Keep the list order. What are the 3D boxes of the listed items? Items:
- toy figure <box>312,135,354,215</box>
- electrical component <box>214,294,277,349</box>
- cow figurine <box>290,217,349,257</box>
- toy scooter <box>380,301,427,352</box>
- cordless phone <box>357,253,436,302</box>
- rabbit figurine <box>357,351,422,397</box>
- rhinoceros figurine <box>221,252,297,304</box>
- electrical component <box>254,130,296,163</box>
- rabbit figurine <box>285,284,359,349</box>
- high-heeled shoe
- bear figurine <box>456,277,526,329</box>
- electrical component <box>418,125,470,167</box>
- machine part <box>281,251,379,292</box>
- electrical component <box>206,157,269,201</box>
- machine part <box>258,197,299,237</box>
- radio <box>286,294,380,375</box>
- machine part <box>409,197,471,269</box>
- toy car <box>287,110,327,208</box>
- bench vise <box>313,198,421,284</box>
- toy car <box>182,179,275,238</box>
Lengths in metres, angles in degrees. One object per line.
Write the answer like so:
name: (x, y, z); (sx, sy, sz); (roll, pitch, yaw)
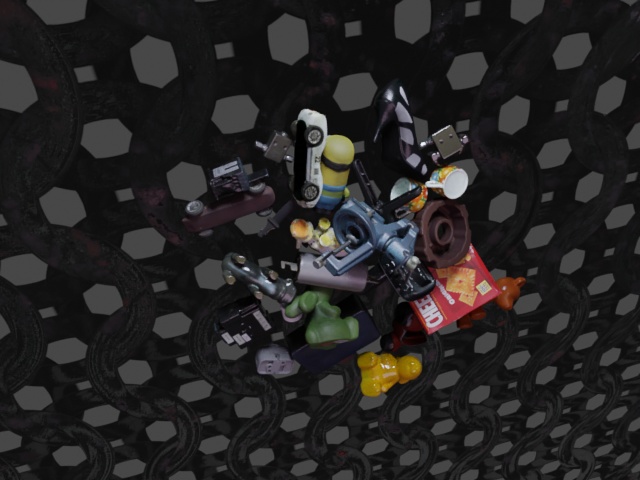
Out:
toy figure: (0.027, -0.137, 1.148); (0.082, 0.089, 0.180); (-7, 123, -33)
electrical component: (-0.191, 0.205, 1.334); (0.134, 0.058, 0.114); (-26, 125, 1)
cow figurine: (-0.003, -0.006, 1.240); (0.167, 0.068, 0.098); (17, 158, -24)
toy scooter: (0.256, 0.243, 1.489); (0.135, 0.075, 0.183); (9, 123, -22)
cordless phone: (0.177, 0.105, 1.331); (0.184, 0.147, 0.088); (-38, 158, 18)
rabbit figurine: (0.209, 0.371, 1.512); (0.173, 0.122, 0.162); (-17, 158, 24)
rhinoceros figurine: (-0.141, 0.094, 1.246); (0.190, 0.112, 0.073); (27, 84, -17)
electrical component: (-0.088, -0.195, 1.114); (0.094, 0.021, 0.063); (19, 116, -29)
rabbit figurine: (-0.007, 0.174, 1.309); (0.159, 0.170, 0.121); (7, 152, -38)
high-heeled shoe: (0.188, -0.231, 1.167); (0.248, 0.086, 0.145); (29, 80, -49)
bear figurine: (0.472, 0.167, 1.478); (0.196, 0.132, 0.120); (2, 152, -15)
electrical component: (0.281, -0.212, 1.208); (0.102, 0.045, 0.078); (-36, 98, 5)
machine part: (0.025, 0.076, 1.285); (0.243, 0.079, 0.079); (9, 120, -12)
electrical component: (-0.169, -0.131, 1.101); (0.119, 0.075, 0.047); (-19, 127, 1)
machine part: (-0.082, -0.058, 1.186); (0.139, 0.084, 0.039); (-43, 87, 3)
radio: (0.038, 0.256, 1.433); (0.230, 0.073, 0.131); (-32, 127, 8)
machine part: (0.286, -0.018, 1.284); (0.179, 0.056, 0.179); (-2, 93, -33)
toy car: (-0.025, -0.163, 1.098); (0.056, 0.074, 0.201); (-10, 116, -30)
bench vise: (0.091, 0.016, 1.140); (0.240, 0.224, 0.128); (-31, 164, -35)
toy car: (-0.195, -0.069, 1.148); (0.202, 0.053, 0.089); (-20, 145, -4)
